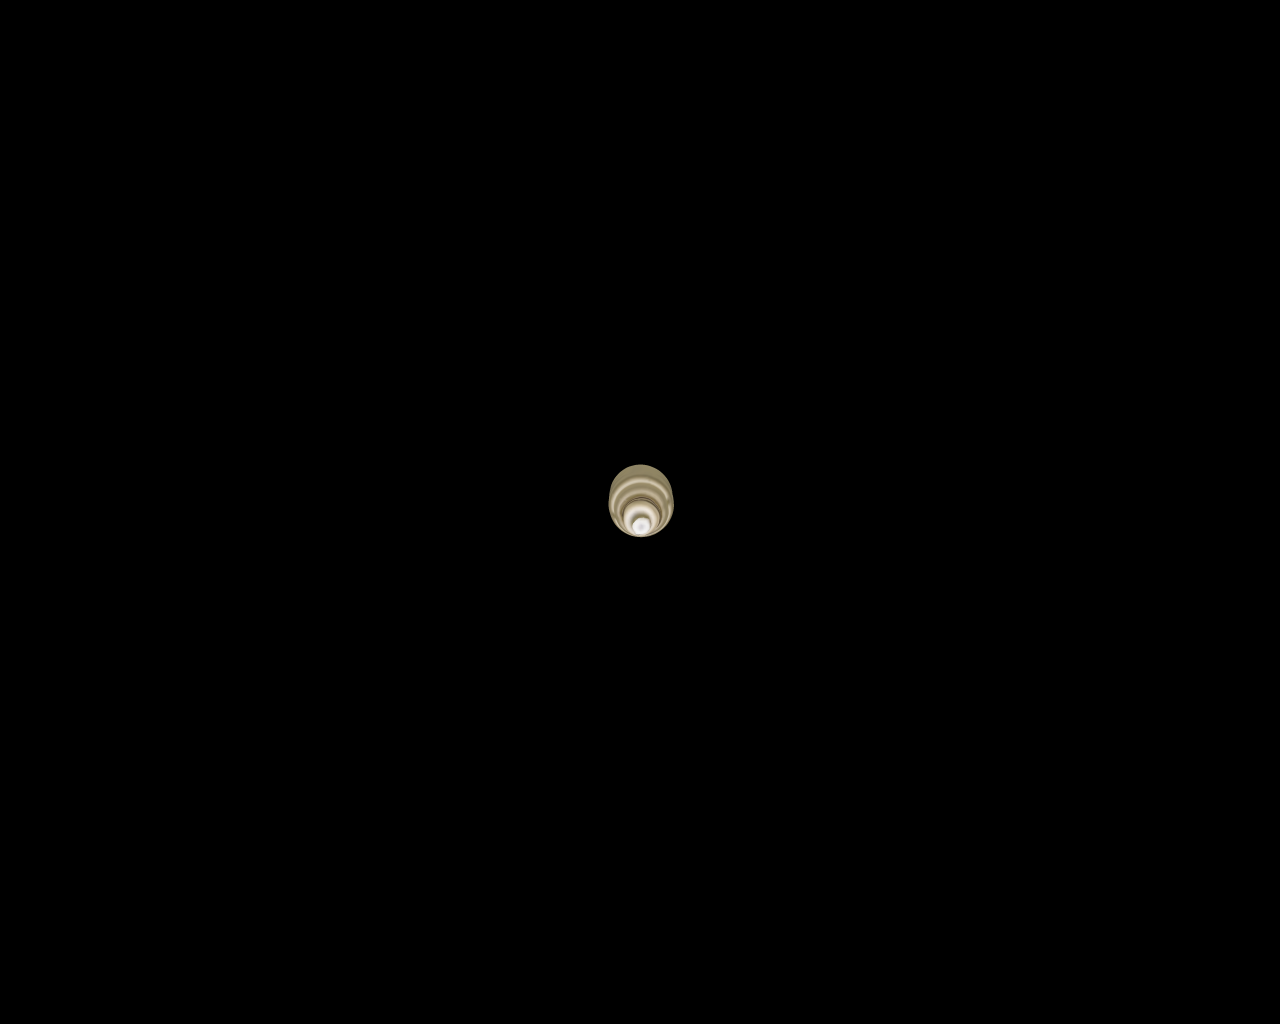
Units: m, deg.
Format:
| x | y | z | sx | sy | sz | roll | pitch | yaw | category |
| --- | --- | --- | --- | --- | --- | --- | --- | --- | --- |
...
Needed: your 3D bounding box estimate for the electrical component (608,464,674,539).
| x | y | z | sx | sy | sz | roll | pitch | yaw | category |
| --- | --- | --- | --- | --- | --- | --- | --- | --- | --- |
| 0.001 | -0.003 | 0.650 | 0.040 | 0.040 | 0.078 | 0 | 16 | 0 | electrical component |
